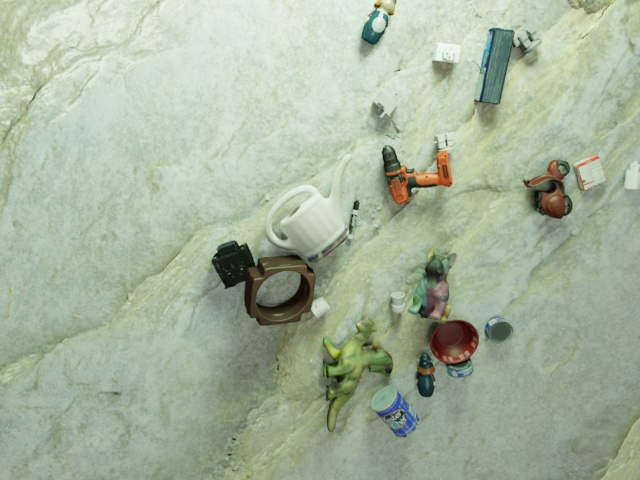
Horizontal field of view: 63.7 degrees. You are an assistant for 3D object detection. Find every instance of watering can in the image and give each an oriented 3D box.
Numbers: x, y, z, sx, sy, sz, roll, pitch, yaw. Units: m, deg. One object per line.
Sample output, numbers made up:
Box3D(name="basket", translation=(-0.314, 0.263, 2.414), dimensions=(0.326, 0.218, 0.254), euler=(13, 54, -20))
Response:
Box3D(name="watering can", translation=(0.005, -0.076, 1.515), dimensions=(0.346, 0.222, 0.105), euler=(-37, 16, 9))

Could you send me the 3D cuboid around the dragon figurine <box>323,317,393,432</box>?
Box3D(name="dragon figurine", translation=(0.128, 0.433, 1.683), dimensions=(0.243, 0.404, 0.124), euler=(-6, 19, -10))
